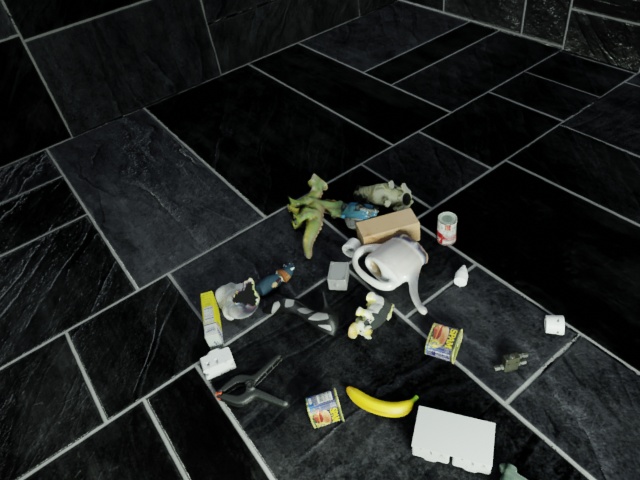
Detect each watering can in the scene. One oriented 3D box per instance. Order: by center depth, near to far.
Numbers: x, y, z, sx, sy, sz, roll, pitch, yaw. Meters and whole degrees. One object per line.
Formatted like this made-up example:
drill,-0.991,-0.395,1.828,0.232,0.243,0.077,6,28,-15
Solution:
watering can,0.265,0.097,1.671,0.227,0.101,0.352,-34,47,-25

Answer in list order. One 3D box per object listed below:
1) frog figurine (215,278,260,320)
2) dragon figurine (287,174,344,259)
frog figurine,-0.278,0.199,1.681,0.158,0.121,0.140,-23,38,42
dragon figurine,0.006,-0.098,1.942,0.243,0.119,0.420,-10,50,-13
